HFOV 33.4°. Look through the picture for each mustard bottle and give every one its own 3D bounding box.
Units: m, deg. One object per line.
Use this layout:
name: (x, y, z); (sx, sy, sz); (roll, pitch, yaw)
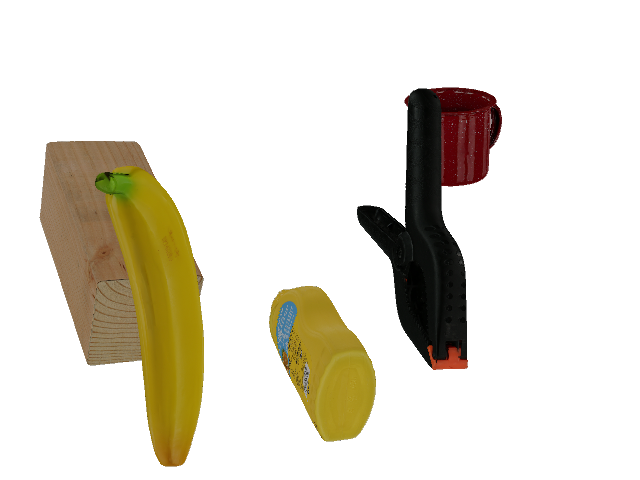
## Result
mustard bottle: (-0.007, 0.098, 1.006); (0.058, 0.096, 0.192); (-6, 27, -18)

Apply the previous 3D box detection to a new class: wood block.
wood block: (-0.182, 0.004, 0.943); (0.090, 0.091, 0.206); (-3, 38, -26)

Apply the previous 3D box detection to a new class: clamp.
clamp: (0.078, -0.001, 0.822); (0.036, 0.210, 0.165); (-1, -41, -17)

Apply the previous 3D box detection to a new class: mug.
mug: (0.143, -0.110, 1.108); (0.117, 0.081, 0.093); (-20, 29, -34)

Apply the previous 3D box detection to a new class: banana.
banana: (-0.094, 0.034, 0.599); (0.037, 0.198, 0.069); (5, 34, 21)
